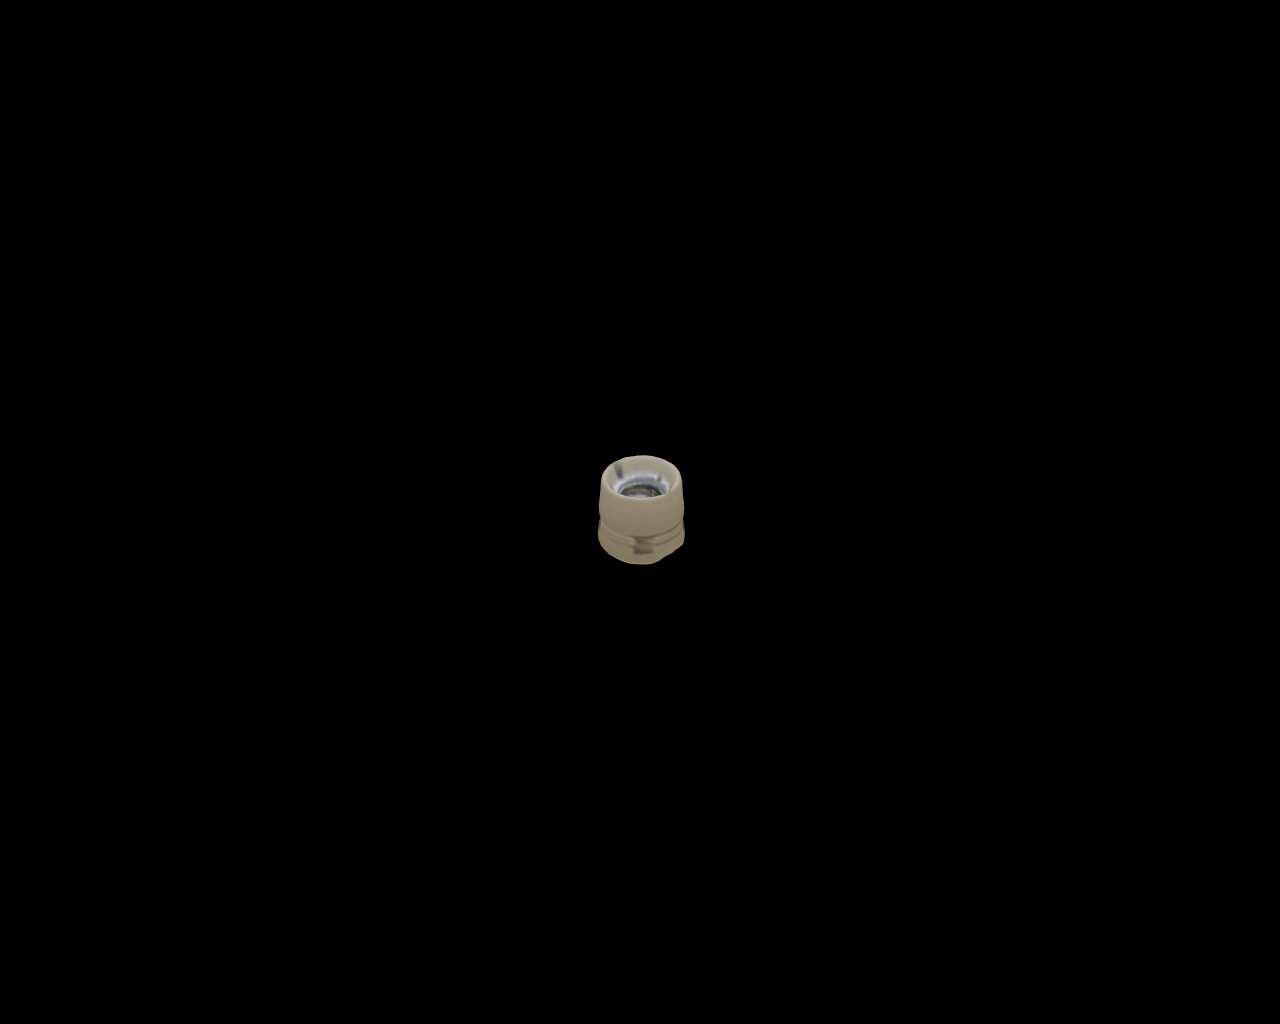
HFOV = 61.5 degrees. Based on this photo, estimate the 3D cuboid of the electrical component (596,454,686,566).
[{"bbox_3d":[0.001,-0.003,0.650,0.055,0.047,0.055,0,36,0],"label":"electrical component"}]
